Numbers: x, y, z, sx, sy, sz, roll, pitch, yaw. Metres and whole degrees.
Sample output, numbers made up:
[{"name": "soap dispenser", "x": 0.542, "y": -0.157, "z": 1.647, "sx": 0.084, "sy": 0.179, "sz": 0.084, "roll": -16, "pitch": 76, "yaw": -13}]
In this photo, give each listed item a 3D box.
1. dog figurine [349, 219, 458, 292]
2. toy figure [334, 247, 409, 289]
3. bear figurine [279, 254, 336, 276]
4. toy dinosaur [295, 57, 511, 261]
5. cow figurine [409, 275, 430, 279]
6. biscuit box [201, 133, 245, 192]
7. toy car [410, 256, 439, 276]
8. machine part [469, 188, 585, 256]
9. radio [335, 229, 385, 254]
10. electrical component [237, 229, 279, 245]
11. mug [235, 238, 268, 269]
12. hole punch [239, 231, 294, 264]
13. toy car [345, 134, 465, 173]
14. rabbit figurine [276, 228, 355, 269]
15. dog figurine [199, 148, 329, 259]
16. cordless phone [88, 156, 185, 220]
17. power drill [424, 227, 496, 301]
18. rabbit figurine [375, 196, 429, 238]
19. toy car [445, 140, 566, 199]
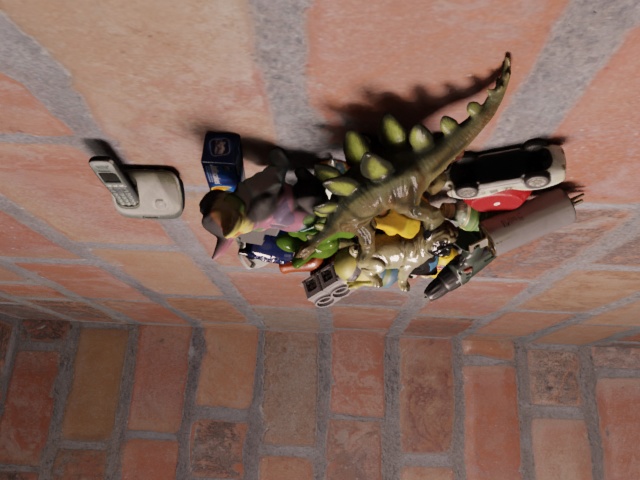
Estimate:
[{"name": "dog figurine", "x": 0.173, "y": 0.006, "z": 1.124, "sx": 0.172, "sy": 0.121, "sz": 0.190, "roll": 9, "pitch": 141, "yaw": -22}, {"name": "toy figure", "x": 0.118, "y": 0.062, "z": 1.235, "sx": 0.180, "sy": 0.089, "sz": 0.082, "roll": 6, "pitch": -163, "yaw": -15}, {"name": "bear figurine", "x": -0.016, "y": 0.050, "z": 1.432, "sx": 0.132, "sy": 0.120, "sz": 0.195, "roll": 2, "pitch": 167, "yaw": 16}, {"name": "toy dinosaur", "x": 0.116, "y": -0.095, "z": 0.841, "sx": 0.471, "sy": 0.105, "sz": 0.198, "roll": -35, "pitch": 133, "yaw": 29}, {"name": "cow figurine", "x": 0.219, "y": 0.062, "z": 1.452, "sx": 0.167, "sy": 0.068, "sz": 0.098, "roll": 22, "pitch": 172, "yaw": -3}, {"name": "biscuit box", "x": -0.177, "y": -0.126, "z": 1.002, "sx": 0.063, "sy": 0.059, "sz": 0.202, "roll": 4, "pitch": 162, "yaw": -3}, {"name": "toy car", "x": 0.238, "y": 0.023, "z": 1.315, "sx": 0.109, "sy": 0.103, "sz": 0.161, "roll": 4, "pitch": 157, "yaw": 13}, {"name": "machine part", "x": 0.405, "y": -0.035, "z": 1.056, "sx": 0.243, "sy": 0.079, "sz": 0.079, "roll": -24, "pitch": 158, "yaw": 3}, {"name": "radio", "x": 0.102, "y": -0.002, "z": 1.309, "sx": 0.131, "sy": 0.073, "sz": 0.229, "roll": -3, "pitch": 161, "yaw": 19}, {"name": "electrical component", "x": -0.149, "y": -0.051, "z": 1.164, "sx": 0.134, "sy": 0.058, "sz": 0.114, "roll": 10, "pitch": 134, "yaw": -16}, {"name": "mug", "x": -0.172, "y": 0.013, "z": 1.341, "sx": 0.081, "sy": 0.109, "sz": 0.107, "roll": -6, "pitch": 126, "yaw": 44}, {"name": "hole punch", "x": -0.112, "y": -0.009, "z": 1.274, "sx": 0.142, "sy": 0.116, "sz": 0.092, "roll": 12, "pitch": 152, "yaw": -27}, {"name": "toy car", "x": 0.143, "y": -0.141, "z": 0.918, "sx": 0.202, "sy": 0.053, "sz": 0.089, "roll": 3, "pitch": 159, "yaw": 5}, {"name": "rabbit figurine", "x": -0.002, "y": -0.003, "z": 1.128, "sx": 0.159, "sy": 0.121, "sz": 0.170, "roll": -33, "pitch": 154, "yaw": -10}, {"name": "dog figurine", "x": -0.100, "y": -0.042, "z": 0.934, "sx": 0.191, "sy": 0.219, "sz": 0.108, "roll": 38, "pitch": 140, "yaw": -5}, {"name": "cordless phone", "x": -0.350, "y": -0.114, "z": 1.041, "sx": 0.147, "sy": 0.089, "sz": 0.184, "roll": 2, "pitch": 158, "yaw": 5}, {"name": "power drill", "x": 0.337, "y": 0.039, "z": 1.249, "sx": 0.232, "sy": 0.086, "sz": 0.207, "roll": -33, "pitch": 145, "yaw": -9}, {"name": "rabbit figurine", "x": 0.151, "y": -0.060, "z": 1.074, "sx": 0.162, "sy": 0.121, "sz": 0.173, "roll": -7, "pitch": 178, "yaw": 36}, {"name": "toy car", "x": 0.312, "y": -0.117, "z": 0.920, "sx": 0.202, "sy": 0.073, "sz": 0.056, "roll": -7, "pitch": 158, "yaw": 28}]
